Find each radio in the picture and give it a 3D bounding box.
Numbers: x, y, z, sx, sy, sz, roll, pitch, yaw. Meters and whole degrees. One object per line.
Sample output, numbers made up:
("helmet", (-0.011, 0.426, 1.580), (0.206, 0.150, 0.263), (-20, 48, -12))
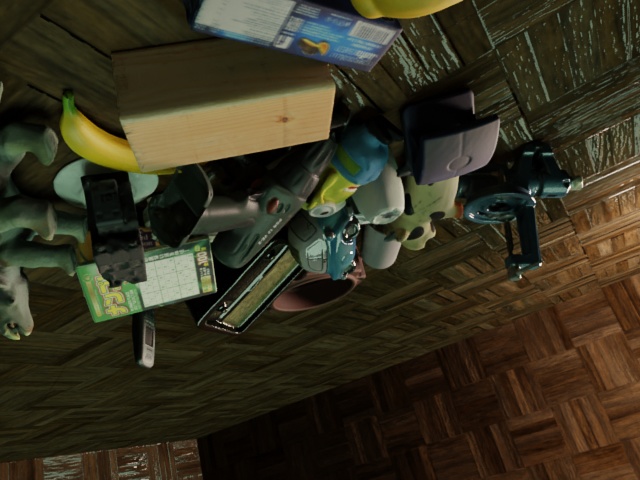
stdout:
("radio", (-0.124, 0.063, 0.946), (0.229, 0.073, 0.131), (-48, 147, 12))

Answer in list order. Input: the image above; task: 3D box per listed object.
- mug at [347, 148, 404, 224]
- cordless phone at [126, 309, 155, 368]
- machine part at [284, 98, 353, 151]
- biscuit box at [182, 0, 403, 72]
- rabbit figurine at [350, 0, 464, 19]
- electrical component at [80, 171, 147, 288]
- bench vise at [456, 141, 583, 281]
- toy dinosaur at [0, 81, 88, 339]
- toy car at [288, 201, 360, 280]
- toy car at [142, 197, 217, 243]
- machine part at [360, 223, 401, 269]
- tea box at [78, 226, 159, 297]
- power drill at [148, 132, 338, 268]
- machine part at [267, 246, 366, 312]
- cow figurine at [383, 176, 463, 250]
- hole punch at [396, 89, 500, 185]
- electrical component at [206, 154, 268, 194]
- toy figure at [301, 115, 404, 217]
("mug", (0.078, -0.073, 0.821), (0.081, 0.107, 0.109), (5, 147, -38))
("cordless phone", (-0.315, 0.114, 0.885), (0.089, 0.184, 0.146), (-12, 157, 1))
("machine part", (-0.025, -0.143, 0.655), (0.139, 0.084, 0.039), (-17, 130, -28))
("biscuit box", (-0.021, -0.215, 0.497), (0.202, 0.063, 0.059), (0, 151, -35))
("rabbit figurine", (0.053, -0.266, 0.406), (0.162, 0.122, 0.173), (-12, 146, 16))
("electrical component", (-0.254, -0.017, 0.664), (0.058, 0.115, 0.134), (-13, 156, -20))
("bench vise", (0.342, -0.046, 0.917), (0.224, 0.240, 0.128), (4, 157, -7))
("toy dinosaur", (-0.382, -0.035, 0.603), (0.192, 0.131, 0.404), (-2, 145, -12))
("toy car", (-0.002, -0.003, 0.871), (0.103, 0.109, 0.161), (-19, 133, -22))
("toy car", (-0.163, -0.029, 0.802), (0.201, 0.073, 0.056), (0, 150, -34))
("machine part", (0.122, -0.008, 1.034), (0.079, 0.079, 0.243), (-13, 156, -7))
("tea box", (-0.272, 0.029, 0.812), (0.170, 0.098, 0.068), (-7, 178, -23))
("power drill", (-0.098, -0.058, 0.676), (0.232, 0.086, 0.207), (-51, 161, 24))
("machine part", (-0.023, 0.077, 1.118), (0.201, 0.087, 0.201), (-1, 154, -32))
("cow figurine", (0.162, -0.064, 0.866), (0.127, 0.086, 0.194), (-5, 129, -10))
("hole punch", (0.177, -0.129, 0.731), (0.142, 0.092, 0.115), (-19, 128, -4))
("electrical component", (-0.115, -0.086, 0.752), (0.078, 0.045, 0.102), (-52, 151, 8))
("toy figure", (0.033, -0.105, 0.759), (0.082, 0.089, 0.180), (11, 136, -41))
